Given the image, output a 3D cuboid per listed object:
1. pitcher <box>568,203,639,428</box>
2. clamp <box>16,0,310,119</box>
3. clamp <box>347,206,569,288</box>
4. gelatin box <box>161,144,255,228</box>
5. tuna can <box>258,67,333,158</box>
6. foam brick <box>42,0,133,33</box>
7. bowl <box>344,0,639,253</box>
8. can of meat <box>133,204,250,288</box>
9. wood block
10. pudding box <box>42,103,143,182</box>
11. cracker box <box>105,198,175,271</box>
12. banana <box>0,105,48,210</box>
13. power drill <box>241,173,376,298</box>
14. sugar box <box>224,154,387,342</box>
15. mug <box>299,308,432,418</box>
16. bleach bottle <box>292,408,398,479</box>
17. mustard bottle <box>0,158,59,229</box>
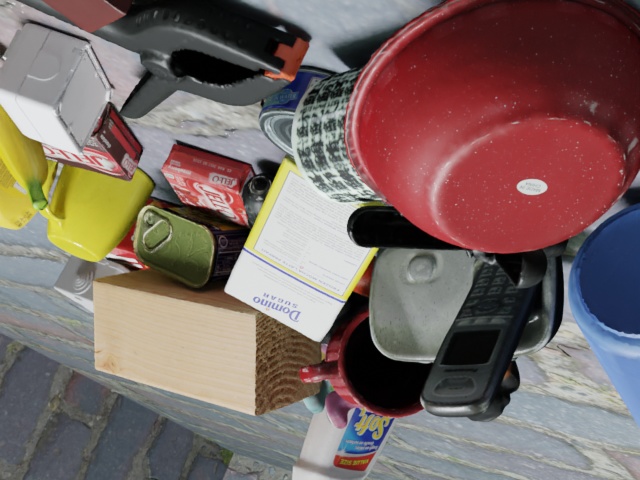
[{"bbox_3d":[0.246,0.073,0.708,0.149,0.145,0.242,-16,141,27],"label":"pitcher"},{"bbox_3d":[-0.096,-0.118,0.696,0.210,0.036,0.164,13,160,27],"label":"clamp"},{"bbox_3d":[0.094,-0.006,0.658,0.120,0.039,0.171,19,-167,20],"label":"clamp"},{"bbox_3d":[-0.090,-0.045,0.927,0.073,0.030,0.089,18,163,13],"label":"gelatin box"},{"bbox_3d":[0.003,-0.076,0.703,0.086,0.033,0.086,21,163,6],"label":"tuna can"},{"bbox_3d":[-0.139,-0.162,0.594,0.078,0.051,0.053,33,160,-32],"label":"foam brick"},{"bbox_3d":[0.094,-0.043,0.513,0.162,0.055,0.162,-4,139,-4],"label":"bowl"},{"bbox_3d":[-0.107,0.003,0.990,0.102,0.057,0.083,21,-164,36],"label":"can of meat"},{"bbox_3d":[-0.105,0.086,0.972,0.206,0.091,0.090,8,-167,39],"label":"wood block"},{"bbox_3d":[-0.220,-0.095,0.925,0.114,0.039,0.090,17,162,17],"label":"pudding box"},{"bbox_3d":[-0.119,0.033,1.133,0.214,0.072,0.164,19,163,17],"label":"cracker box"},{"bbox_3d":[-0.265,-0.117,0.840,0.197,0.037,0.070,60,169,-20],"label":"banana"},{"bbox_3d":[0.030,0.013,0.910,0.188,0.057,0.184,19,162,19],"label":"power drill"},{"bbox_3d":[-0.005,0.001,0.817,0.093,0.048,0.176,29,142,-1],"label":"sugar box"},{"bbox_3d":[0.040,0.103,0.889,0.117,0.093,0.082,-12,175,-14],"label":"mug"},{"bbox_3d":[0.036,0.191,1.103,0.068,0.250,0.102,7,157,43],"label":"bleach bottle"},{"bbox_3d":[-0.320,-0.091,0.967,0.058,0.096,0.191,13,161,30],"label":"mustard bottle"}]
